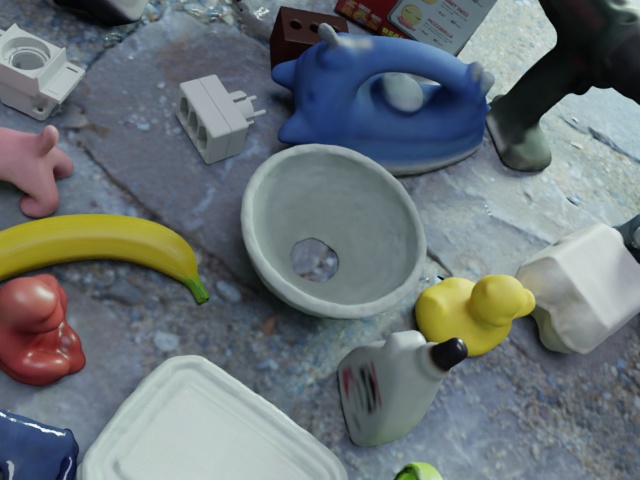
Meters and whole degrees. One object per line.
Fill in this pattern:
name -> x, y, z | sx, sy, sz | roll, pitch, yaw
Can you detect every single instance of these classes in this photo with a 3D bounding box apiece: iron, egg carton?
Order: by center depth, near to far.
iron -> 0.088, -0.148, 0.582 | 0.259, 0.141, 0.118 | 1, 63, -20
egg carton -> 0.271, 0.047, 0.590 | 0.151, 0.069, 0.107 | -26, 75, -29

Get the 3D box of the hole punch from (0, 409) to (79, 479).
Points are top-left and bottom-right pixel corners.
hole punch -> -0.206, 0.154, 0.343 | 0.101, 0.091, 0.108 | 18, 59, -10

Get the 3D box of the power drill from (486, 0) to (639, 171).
power drill -> 0.275, -0.170, 0.623 | 0.076, 0.208, 0.229 | -4, 65, -22

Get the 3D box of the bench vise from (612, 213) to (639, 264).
bench vise -> 0.424, -0.038, 0.603 | 0.121, 0.219, 0.208 | 43, 58, 5

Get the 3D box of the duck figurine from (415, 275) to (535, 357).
duck figurine -> 0.146, 0.061, 0.527 | 0.105, 0.086, 0.077 | 4, 62, -18

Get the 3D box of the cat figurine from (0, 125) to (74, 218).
cat figurine -> -0.260, -0.080, 0.431 | 0.128, 0.117, 0.067 | 10, 60, -15

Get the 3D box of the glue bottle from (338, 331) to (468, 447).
glue bottle -> 0.060, 0.102, 0.421 | 0.037, 0.173, 0.078 | -5, 65, -22

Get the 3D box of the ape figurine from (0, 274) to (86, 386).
ape figurine -> -0.200, 0.056, 0.397 | 0.076, 0.092, 0.078 | 14, 60, -13

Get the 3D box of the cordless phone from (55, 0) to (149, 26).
cordless phone -> -0.199, -0.316, 0.538 | 0.094, 0.185, 0.147 | 10, 60, -15

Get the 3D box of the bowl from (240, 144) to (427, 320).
bowl -> 0.005, 0.002, 0.512 | 0.168, 0.074, 0.167 | 9, 61, -16
